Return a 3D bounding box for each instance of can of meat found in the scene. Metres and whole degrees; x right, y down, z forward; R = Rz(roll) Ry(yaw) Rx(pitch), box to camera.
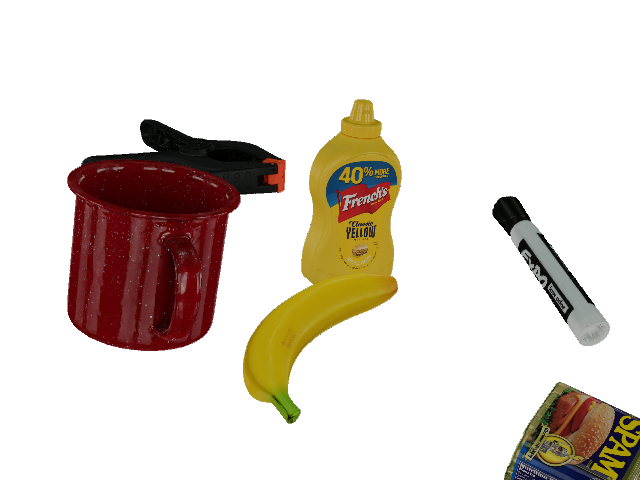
[{"bbox_3d":[0.195,0.161,0.793,0.084,0.057,0.101,24,41,24],"label":"can of meat"}]

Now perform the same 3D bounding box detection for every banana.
[{"bbox_3d":[-0.007,0.071,0.817,0.070,0.037,0.197,30,39,10],"label":"banana"}]

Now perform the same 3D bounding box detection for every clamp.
[{"bbox_3d":[-0.117,-0.065,0.919,0.172,0.039,0.120,12,34,26],"label":"clamp"}]

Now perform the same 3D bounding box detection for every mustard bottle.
[{"bbox_3d":[0.035,-0.049,1.092,0.096,0.192,0.058,-3,21,-22],"label":"mustard bottle"}]

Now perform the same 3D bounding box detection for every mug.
[{"bbox_3d":[-0.089,0.013,0.576,0.093,0.081,0.117,-2,23,-29],"label":"mug"}]

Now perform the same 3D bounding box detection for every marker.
[{"bbox_3d":[0.132,0.014,0.625,0.020,0.020,0.121,0,39,-22],"label":"marker"}]
